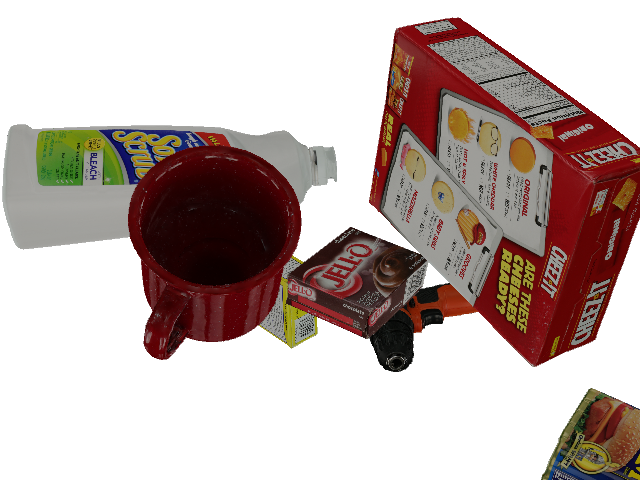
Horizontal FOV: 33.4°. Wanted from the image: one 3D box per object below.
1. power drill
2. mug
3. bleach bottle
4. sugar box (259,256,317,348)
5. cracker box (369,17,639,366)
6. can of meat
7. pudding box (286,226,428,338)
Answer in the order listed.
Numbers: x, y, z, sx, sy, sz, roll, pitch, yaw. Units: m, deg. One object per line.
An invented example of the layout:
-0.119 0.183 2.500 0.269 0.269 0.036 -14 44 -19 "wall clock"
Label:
0.144 0.085 1.207 0.187 0.057 0.184 -3 27 -1 "power drill"
-0.065 0.016 0.600 0.093 0.117 0.081 22 -29 5 "mug"
-0.114 -0.053 0.834 0.250 0.102 0.068 -6 -44 -5 "bleach bottle"
-0.077 0.040 1.199 0.048 0.093 0.176 -25 41 -31 "sugar box"
0.129 -0.042 0.779 0.072 0.164 0.214 -18 45 -28 "cracker box"
0.219 0.165 0.788 0.084 0.057 0.101 23 40 24 "can of meat"
0.035 0.037 0.990 0.090 0.039 0.113 23 34 25 "pudding box"
